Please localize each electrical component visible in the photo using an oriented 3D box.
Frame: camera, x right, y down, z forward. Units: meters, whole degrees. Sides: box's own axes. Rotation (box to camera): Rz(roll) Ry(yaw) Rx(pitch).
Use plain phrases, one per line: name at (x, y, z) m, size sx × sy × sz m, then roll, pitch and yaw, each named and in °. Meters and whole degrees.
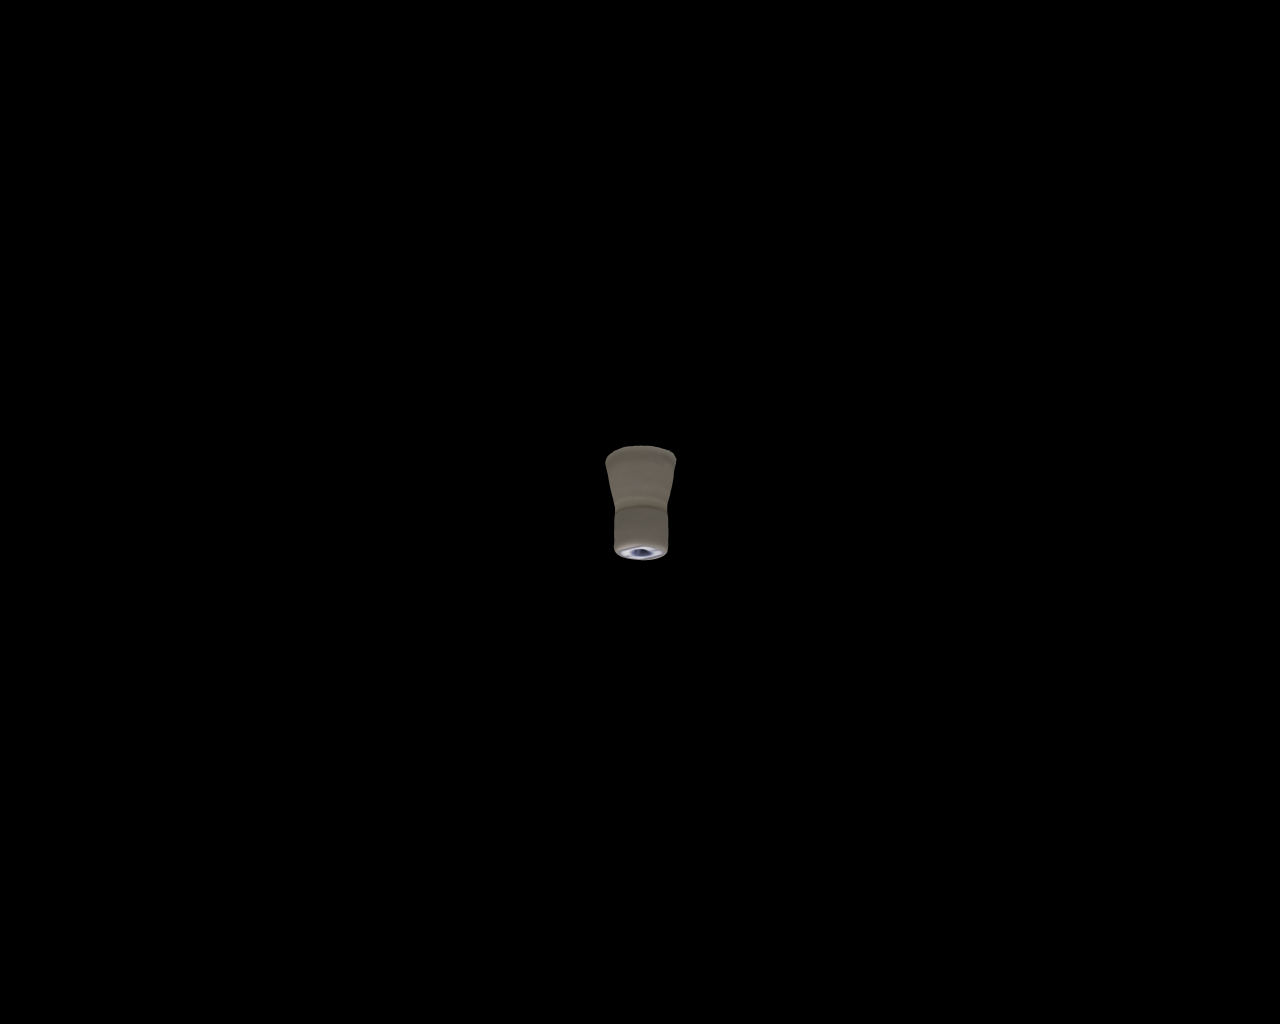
electrical component at (0.001, -0.003, 0.650) m, size 0.044 × 0.065 × 0.044 m, roll 0°, pitch -21°, yaw 0°
